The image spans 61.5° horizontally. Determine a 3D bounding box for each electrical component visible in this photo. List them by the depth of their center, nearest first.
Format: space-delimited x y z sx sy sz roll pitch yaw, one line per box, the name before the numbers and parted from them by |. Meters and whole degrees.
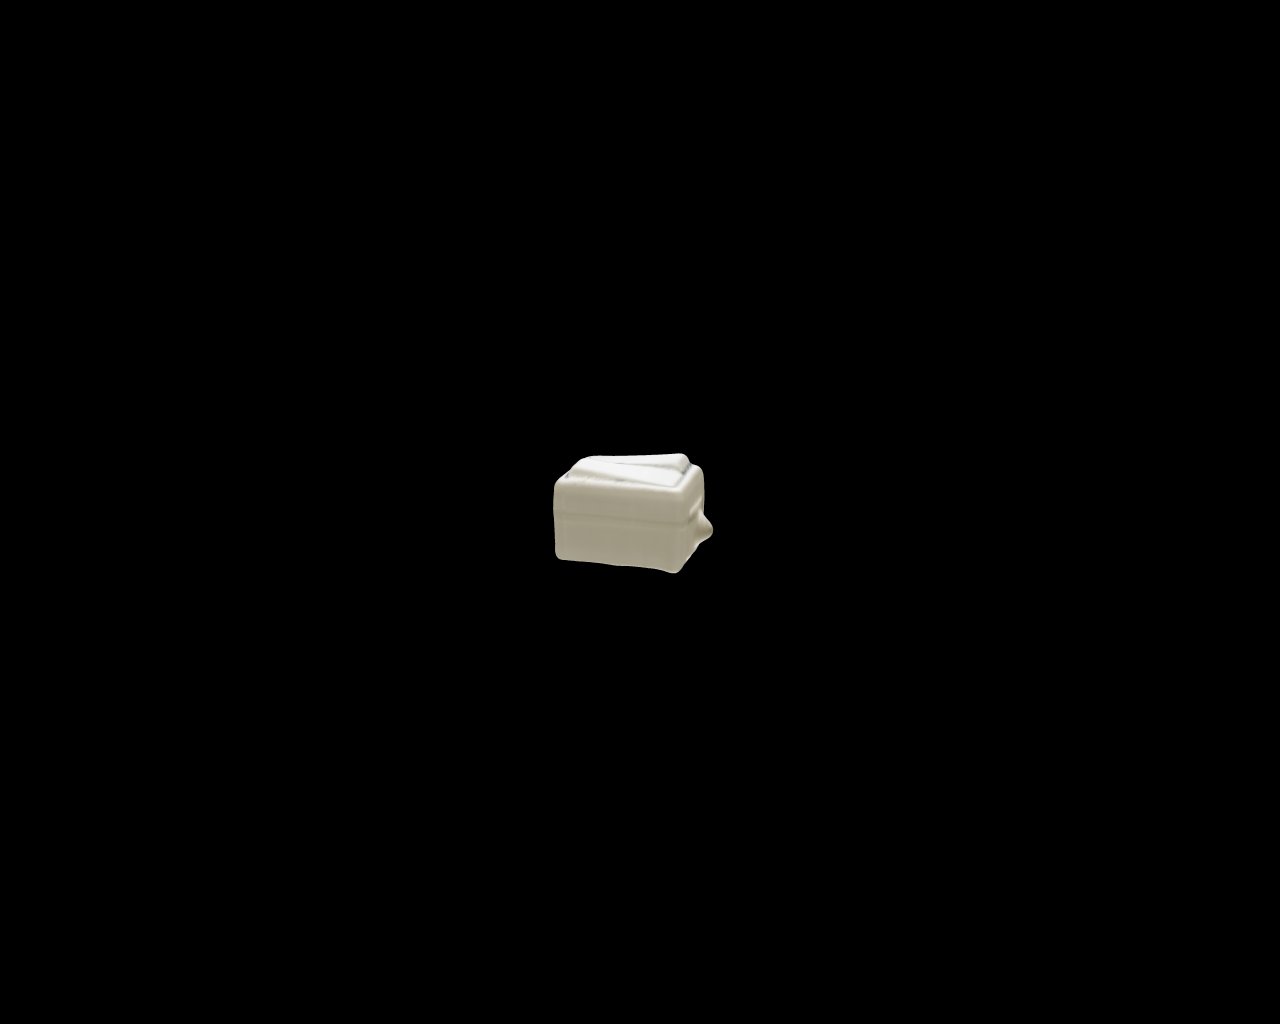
electrical component | 0.001 -0.003 0.650 0.096 0.061 0.062 6 20 16
